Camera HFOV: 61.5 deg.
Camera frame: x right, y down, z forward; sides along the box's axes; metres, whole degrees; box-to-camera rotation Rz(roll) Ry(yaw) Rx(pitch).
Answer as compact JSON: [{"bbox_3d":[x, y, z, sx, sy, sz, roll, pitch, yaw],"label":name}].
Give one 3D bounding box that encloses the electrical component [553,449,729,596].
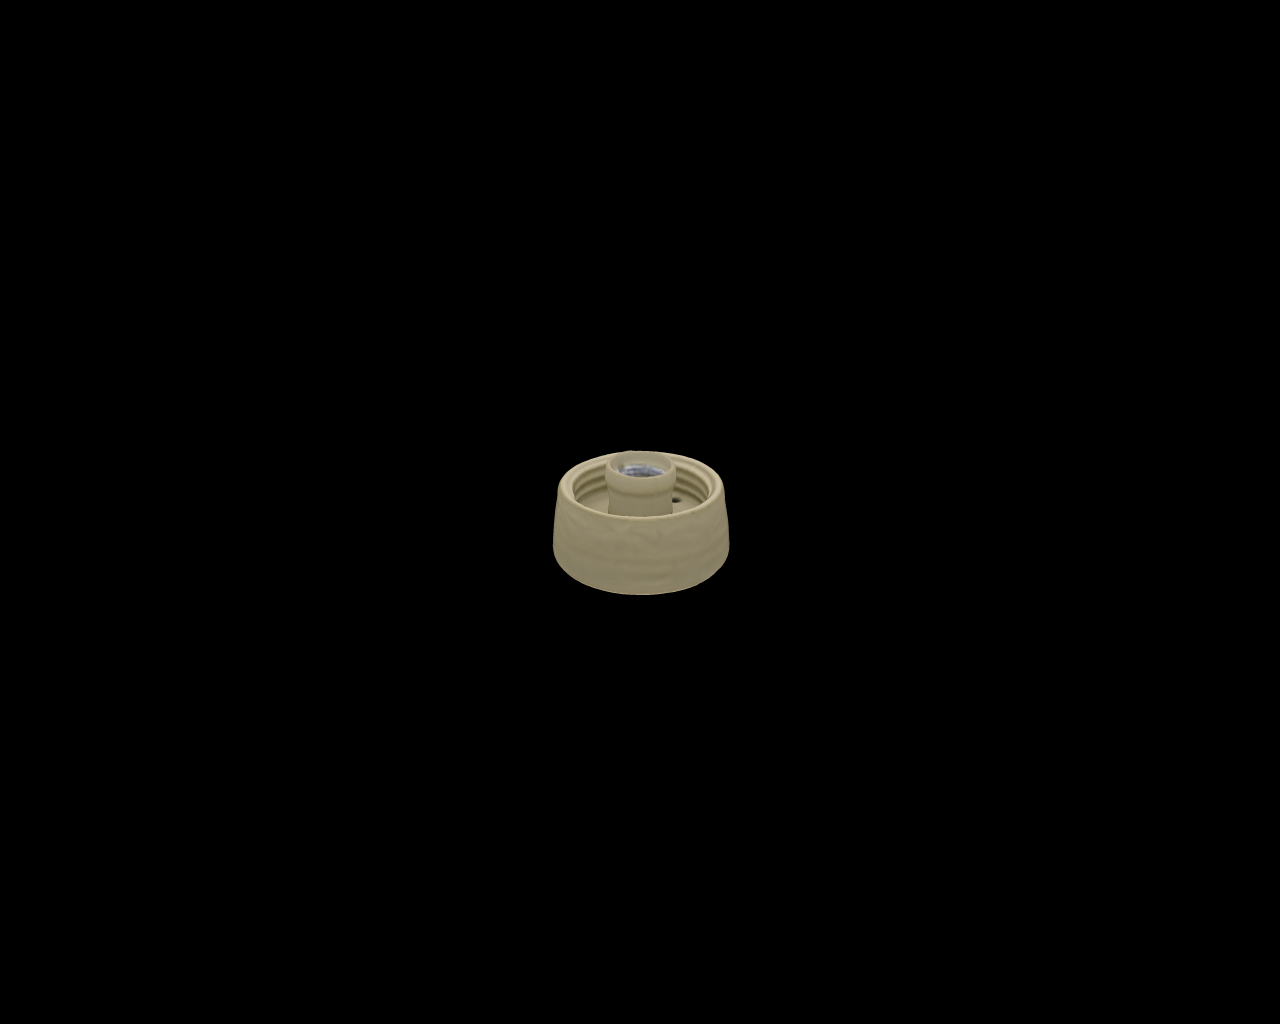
[{"bbox_3d":[0.001,-0.003,0.650,0.108,0.060,0.108,0,27,0],"label":"electrical component"}]
